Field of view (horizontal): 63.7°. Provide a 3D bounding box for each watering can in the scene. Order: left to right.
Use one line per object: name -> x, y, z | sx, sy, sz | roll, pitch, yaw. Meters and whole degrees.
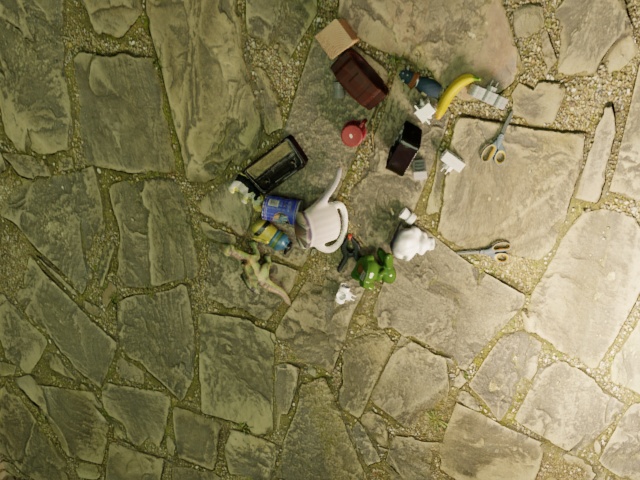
watering can -> 0.006, -0.098, 1.954 | 0.226, 0.105, 0.341 | -18, 119, -27

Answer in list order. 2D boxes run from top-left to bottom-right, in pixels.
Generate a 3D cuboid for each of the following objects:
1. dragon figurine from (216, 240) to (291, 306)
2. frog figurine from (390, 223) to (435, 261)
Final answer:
dragon figurine -> -0.259, 0.149, 2.065 | 0.121, 0.246, 0.408 | -38, 98, 18
frog figurine -> 0.351, 0.017, 1.959 | 0.160, 0.123, 0.137 | 20, 95, 15
